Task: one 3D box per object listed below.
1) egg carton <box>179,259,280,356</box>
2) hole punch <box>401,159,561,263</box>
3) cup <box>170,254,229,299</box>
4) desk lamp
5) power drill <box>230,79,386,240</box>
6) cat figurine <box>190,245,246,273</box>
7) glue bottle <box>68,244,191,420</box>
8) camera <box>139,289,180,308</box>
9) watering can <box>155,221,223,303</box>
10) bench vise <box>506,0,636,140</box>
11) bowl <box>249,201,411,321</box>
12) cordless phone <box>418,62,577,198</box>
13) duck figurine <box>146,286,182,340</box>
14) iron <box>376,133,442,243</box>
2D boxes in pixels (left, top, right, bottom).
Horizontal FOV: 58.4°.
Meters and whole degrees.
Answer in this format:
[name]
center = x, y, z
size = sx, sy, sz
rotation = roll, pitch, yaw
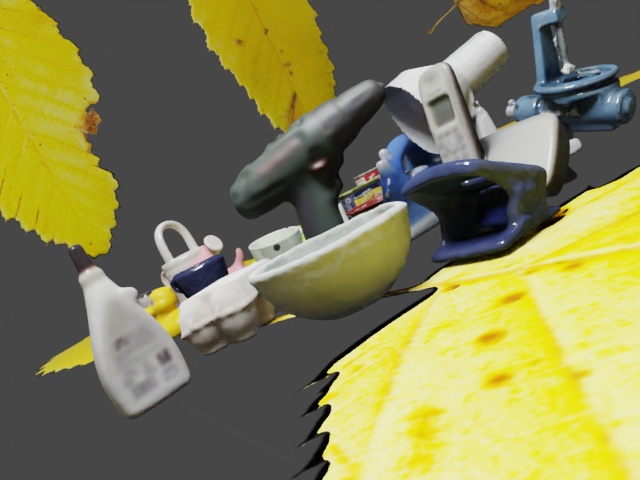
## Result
[egg carton]
center = -0.101, 0.079, 0.701
size = 0.107, 0.069, 0.150
rotation = -24, 5, 23
[hole punch]
center = 0.144, -0.038, 0.526
size = 0.101, 0.091, 0.108
rotation = -29, 6, -30
[cup]
center = -0.192, 0.087, 0.948
size = 0.117, 0.095, 0.092
rotation = -23, 6, 31
[desk lamp]
center = 0.219, -0.170, 0.805
size = 0.203, 0.213, 0.118
rotation = -27, 5, -9
[power drill]
center = 0.014, -0.057, 0.711
size = 0.229, 0.208, 0.076
rotation = -26, 5, 9
[cat figurine]
center = -0.188, 0.060, 1.072
size = 0.127, 0.118, 0.067
rotation = -25, 5, 17
[glue bottle]
center = -0.196, 0.082, 0.556
size = 0.078, 0.173, 0.037
rotation = -30, 7, -38
[camera]
center = -0.342, 0.147, 1.065
size = 0.143, 0.101, 0.136
rotation = -30, 6, -32
[watering can]
center = -0.262, 0.046, 1.160
size = 0.172, 0.194, 0.101
rotation = -25, 5, 10
[bench vise]
center = 0.359, -0.252, 0.901
size = 0.206, 0.220, 0.122
rotation = -21, 7, 47
[bowl]
center = 0.021, 0.030, 0.549
size = 0.167, 0.075, 0.167
rotation = -26, 5, 3
[cordless phone]
center = 0.182, -0.120, 0.628
size = 0.094, 0.185, 0.147
rotation = -30, 6, -39
[duck figurine]
center = -0.252, 0.119, 0.974
size = 0.104, 0.086, 0.077
rotation = -27, 5, -3
[iron]
center = 0.136, -0.093, 0.844
size = 0.118, 0.141, 0.259
rotation = -23, 6, 33
